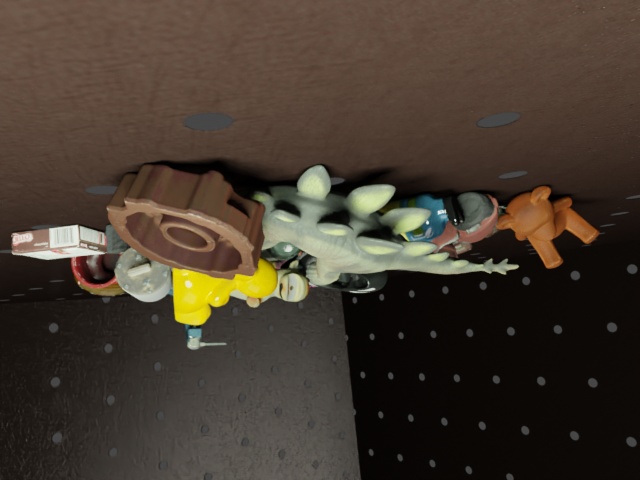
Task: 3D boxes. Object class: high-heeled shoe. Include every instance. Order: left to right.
[{"bbox_3d":[0.015,0.071,1.061,0.249,0.086,0.145,-5,-169,20],"label":"high-heeled shoe"}]

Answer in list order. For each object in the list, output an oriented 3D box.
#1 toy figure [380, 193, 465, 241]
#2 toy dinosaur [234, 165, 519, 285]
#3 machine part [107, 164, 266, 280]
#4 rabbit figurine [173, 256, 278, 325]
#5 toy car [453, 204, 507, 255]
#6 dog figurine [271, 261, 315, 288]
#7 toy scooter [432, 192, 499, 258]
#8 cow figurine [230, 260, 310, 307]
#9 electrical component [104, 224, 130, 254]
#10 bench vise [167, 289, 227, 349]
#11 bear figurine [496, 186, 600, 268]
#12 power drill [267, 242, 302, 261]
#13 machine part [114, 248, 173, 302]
[{"bbox_3d":[0.134,-0.031,0.862,0.180,0.089,0.082,-19,152,25],"label":"toy figure"},{"bbox_3d":[0.039,-0.004,0.712,0.471,0.105,0.198,12,162,-24],"label":"toy dinosaur"},{"bbox_3d":[-0.144,-0.016,0.602,0.179,0.056,0.179,11,152,6],"label":"machine part"},{"bbox_3d":[-0.150,0.050,0.868,0.173,0.122,0.162,5,140,-14],"label":"rabbit figurine"},{"bbox_3d":[0.289,-0.009,1.048,0.202,0.053,0.089,-30,175,9],"label":"toy car"},{"bbox_3d":[-0.072,0.064,1.268,0.219,0.108,0.192,-3,169,-40],"label":"dog figurine"},{"bbox_3d":[0.233,-0.011,0.929,0.184,0.075,0.135,-29,146,25],"label":"toy scooter"},{"bbox_3d":[-0.113,0.081,1.053,0.195,0.085,0.127,9,-166,18],"label":"cow figurine"},{"bbox_3d":[-0.303,-0.003,0.859,0.119,0.047,0.075,-13,169,36],"label":"electrical component"},{"bbox_3d":[-0.272,0.116,1.132,0.129,0.240,0.223,1,154,-23],"label":"bench vise"},{"bbox_3d":[0.404,-0.025,0.958,0.120,0.132,0.196,-43,161,22],"label":"bear figurine"},{"bbox_3d":[-0.002,-0.003,1.014,0.207,0.086,0.232,1,176,3],"label":"power drill"},{"bbox_3d":[-0.273,0.056,0.848,0.079,0.079,0.243,-4,171,-15],"label":"machine part"}]
